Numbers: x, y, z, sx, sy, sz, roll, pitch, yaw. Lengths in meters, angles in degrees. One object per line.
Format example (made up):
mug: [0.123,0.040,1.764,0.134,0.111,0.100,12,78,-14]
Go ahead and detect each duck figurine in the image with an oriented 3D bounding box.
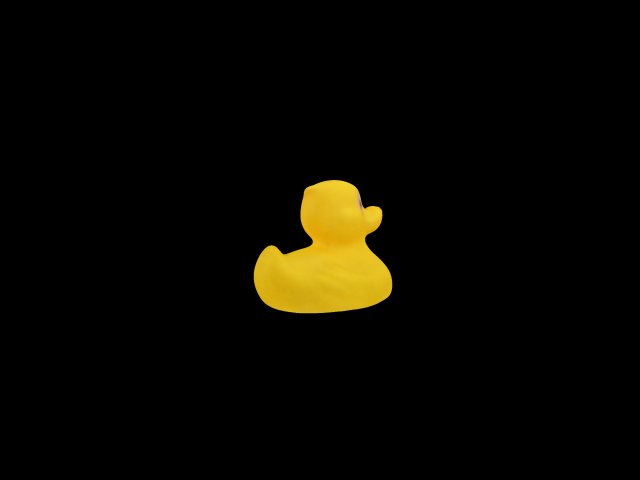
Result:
duck figurine: [0.004,0.001,0.400,0.105,0.086,0.077,-5,10,-32]
